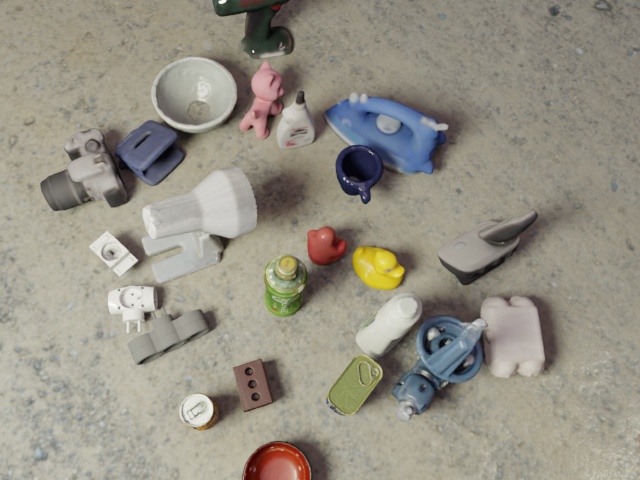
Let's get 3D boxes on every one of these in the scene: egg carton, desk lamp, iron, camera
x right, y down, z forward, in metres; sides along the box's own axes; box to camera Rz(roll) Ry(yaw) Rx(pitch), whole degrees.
[{"bbox_3d":[0.350,0.177,1.050,0.107,0.069,0.150,-1,70,-6],"label":"egg carton"},{"bbox_3d":[-0.213,-0.024,0.988,0.203,0.213,0.118,-23,74,-13],"label":"desk lamp"},{"bbox_3d":[0.129,-0.234,1.136,0.258,0.141,0.119,23,70,3],"label":"iron"},{"bbox_3d":[-0.446,-0.123,1.059,0.137,0.101,0.143,-24,74,-13],"label":"camera"}]

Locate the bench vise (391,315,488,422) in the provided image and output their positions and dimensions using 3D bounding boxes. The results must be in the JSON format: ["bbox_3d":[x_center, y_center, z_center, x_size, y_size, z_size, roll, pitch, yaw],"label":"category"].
[{"bbox_3d":[0.209,0.210,0.944,0.121,0.220,0.207,20,70,2],"label":"bench vise"}]

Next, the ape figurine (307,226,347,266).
[{"bbox_3d":[0.010,0.004,1.065,0.077,0.092,0.076,38,71,8],"label":"ape figurine"}]

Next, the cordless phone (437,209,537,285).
[{"bbox_3d":[0.307,0.001,1.047,0.148,0.185,0.094,-32,76,-15],"label":"cordless phone"}]

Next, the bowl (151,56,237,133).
[{"bbox_3d":[-0.247,-0.278,1.149,0.167,0.075,0.167,2,70,-5],"label":"bowl"}]

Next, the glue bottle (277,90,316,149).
[{"bbox_3d":[-0.043,-0.234,1.101,0.078,0.173,0.037,-17,73,-11],"label":"glue bottle"}]

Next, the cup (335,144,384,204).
[{"bbox_3d":[0.074,-0.113,1.112,0.092,0.095,0.117,-10,72,-9],"label":"cup"}]

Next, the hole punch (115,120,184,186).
[{"bbox_3d":[-0.331,-0.174,1.095,0.101,0.091,0.109,37,71,8],"label":"hole punch"}]

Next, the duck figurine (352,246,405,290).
[{"bbox_3d":[0.112,0.043,1.065,0.104,0.086,0.077,34,71,7],"label":"duck figurine"}]

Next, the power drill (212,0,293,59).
[{"bbox_3d":[-0.099,-0.466,1.160,0.230,0.208,0.075,-12,72,-10],"label":"power drill"}]

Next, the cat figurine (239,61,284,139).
[{"bbox_3d":[-0.113,-0.285,1.142,0.067,0.118,0.128,22,70,3],"label":"cat figurine"}]
